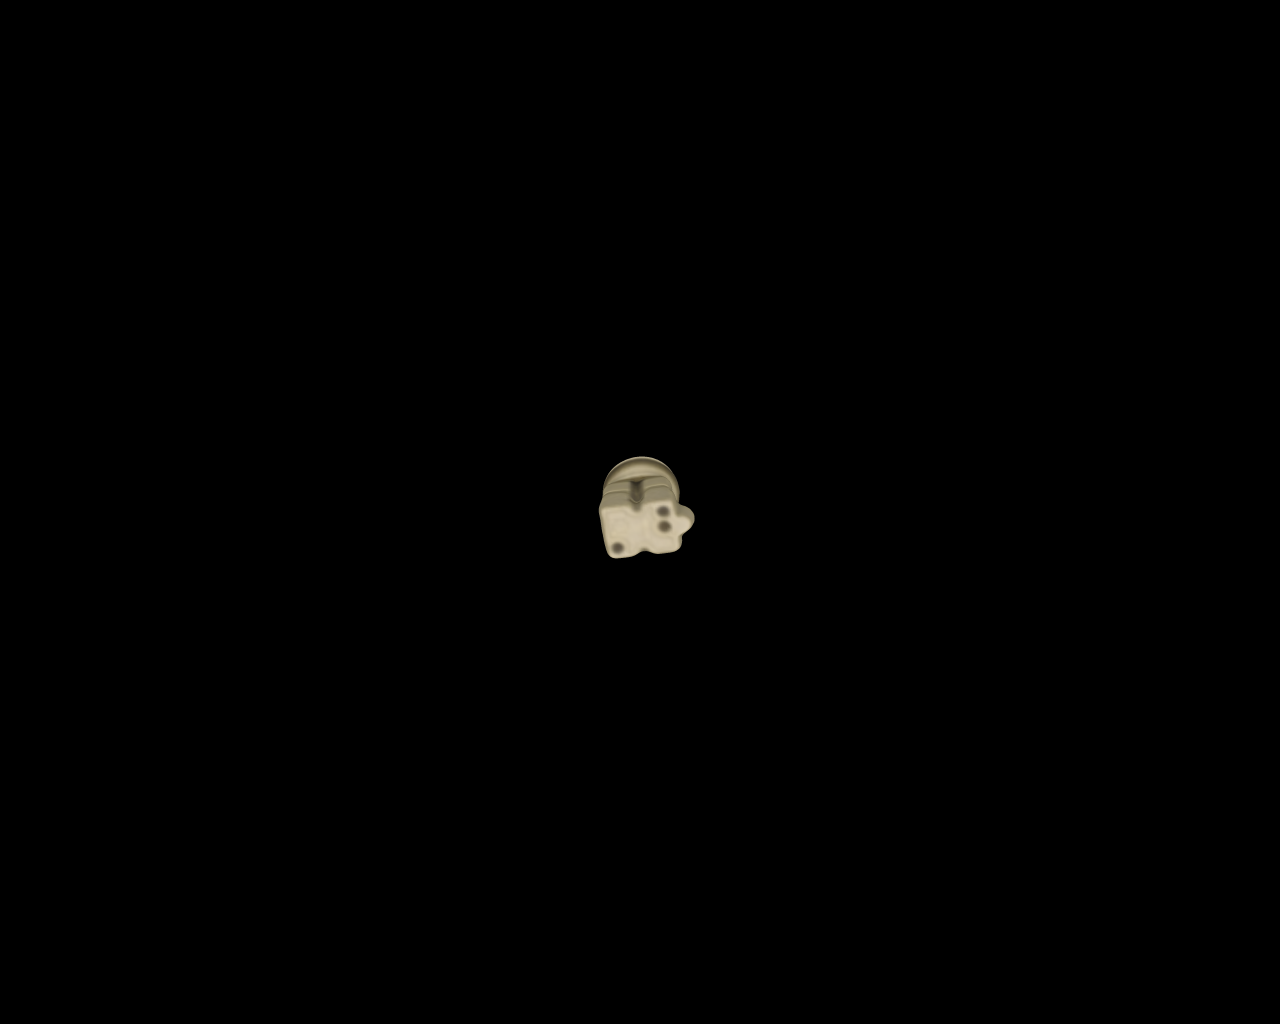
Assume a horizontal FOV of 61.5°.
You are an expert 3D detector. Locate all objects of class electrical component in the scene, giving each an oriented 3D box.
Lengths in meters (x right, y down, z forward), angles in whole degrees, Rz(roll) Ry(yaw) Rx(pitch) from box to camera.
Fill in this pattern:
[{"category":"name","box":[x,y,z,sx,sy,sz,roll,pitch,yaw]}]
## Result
[{"category":"electrical component","box":[0.001,-0.003,0.650,0.066,0.048,0.055,-6,27,3]}]
